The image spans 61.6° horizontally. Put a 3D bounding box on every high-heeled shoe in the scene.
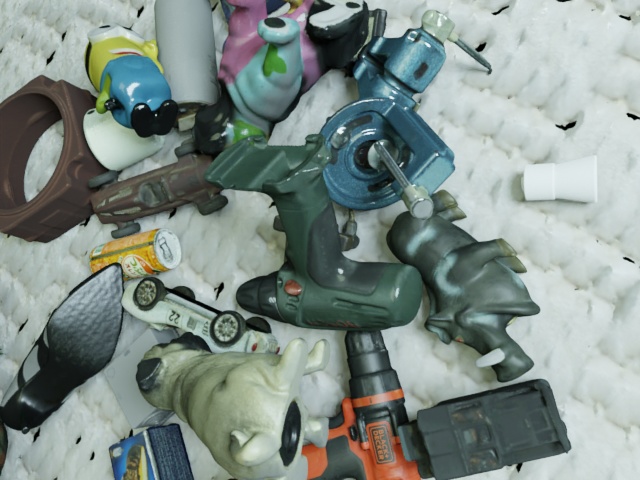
[{"bbox_3d":[-0.322,0.133,0.684,0.248,0.086,0.145,-60,25,-9],"label":"high-heeled shoe"}]

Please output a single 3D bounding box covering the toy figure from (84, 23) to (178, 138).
[{"bbox_3d":[-0.231,-0.187,0.639,0.089,0.082,0.180,-47,59,22],"label":"toy figure"}]

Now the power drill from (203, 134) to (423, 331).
[{"bbox_3d":[-0.029,0.007,0.509,0.232,0.207,0.086,5,37,35],"label":"power drill"}]

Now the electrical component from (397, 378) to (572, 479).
[{"bbox_3d":[0.138,0.161,0.460,0.134,0.114,0.058,-19,70,16],"label":"electrical component"}]

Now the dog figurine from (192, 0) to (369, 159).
[{"bbox_3d":[-0.050,-0.170,0.604,0.191,0.219,0.109,-25,62,-32],"label":"dog figurine"}]

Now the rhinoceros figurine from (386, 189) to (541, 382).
[{"bbox_3d":[0.137,0.042,0.510,0.112,0.073,0.190,-39,66,9],"label":"rhinoceros figurine"}]

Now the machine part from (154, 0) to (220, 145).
[{"bbox_3d":[-0.173,-0.235,0.700,0.079,0.079,0.243,-14,73,20],"label":"machine part"}]

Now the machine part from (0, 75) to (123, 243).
[{"bbox_3d":[-0.395,-0.114,0.764,0.201,0.087,0.201,-29,68,15],"label":"machine part"}]

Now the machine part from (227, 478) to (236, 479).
[{"bbox_3d":[-0.056,0.309,0.505,0.180,0.056,0.179,5,108,14],"label":"machine part"}]

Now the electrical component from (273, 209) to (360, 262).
[{"bbox_3d":[-0.002,-0.001,0.597,0.102,0.045,0.078,11,111,27],"label":"electrical component"}]

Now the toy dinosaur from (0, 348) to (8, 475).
[{"bbox_3d":[-0.457,0.225,0.669,0.131,0.192,0.405,-30,75,6],"label":"toy dinosaur"}]

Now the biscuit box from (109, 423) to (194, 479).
[{"bbox_3d":[-0.168,0.311,0.586,0.059,0.062,0.203,-28,69,16],"label":"biscuit box"}]

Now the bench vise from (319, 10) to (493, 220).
[{"bbox_3d":[0.076,-0.105,0.517,0.223,0.128,0.241,-43,30,16],"label":"bench vise"}]

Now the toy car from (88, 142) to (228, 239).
[{"bbox_3d":[-0.209,-0.060,0.674,0.202,0.053,0.089,-14,107,18],"label":"toy car"}]

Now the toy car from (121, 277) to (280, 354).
[{"bbox_3d":[-0.137,0.092,0.615,0.202,0.073,0.056,18,83,26],"label":"toy car"}]

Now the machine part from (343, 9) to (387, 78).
[{"bbox_3d":[0.012,-0.237,0.646,0.139,0.039,0.084,2,88,22],"label":"machine part"}]

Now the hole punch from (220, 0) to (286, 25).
[{"bbox_3d":[-0.088,-0.350,0.696,0.116,0.092,0.142,-15,68,-12],"label":"hole punch"}]

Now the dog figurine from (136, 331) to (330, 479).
[{"bbox_3d":[-0.099,0.141,0.469,0.191,0.172,0.121,1,80,14],"label":"dog figurine"}]
